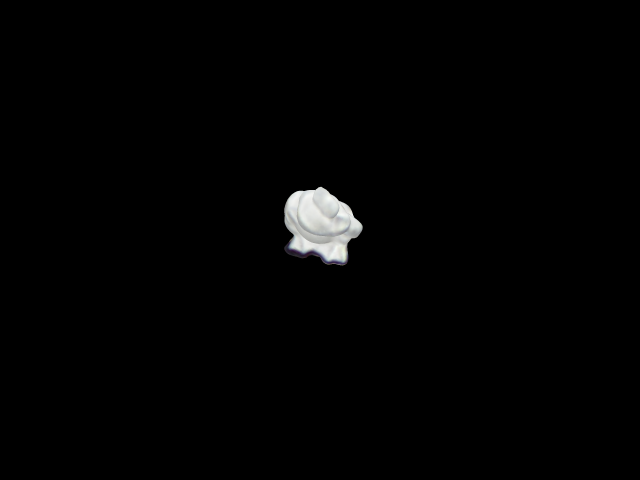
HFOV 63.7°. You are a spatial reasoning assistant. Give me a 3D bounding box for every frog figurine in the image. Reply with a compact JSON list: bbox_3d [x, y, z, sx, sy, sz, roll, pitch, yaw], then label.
[{"bbox_3d":[0.003,-0.043,0.850,0.138,0.155,0.125,30,55,24],"label":"frog figurine"}]
